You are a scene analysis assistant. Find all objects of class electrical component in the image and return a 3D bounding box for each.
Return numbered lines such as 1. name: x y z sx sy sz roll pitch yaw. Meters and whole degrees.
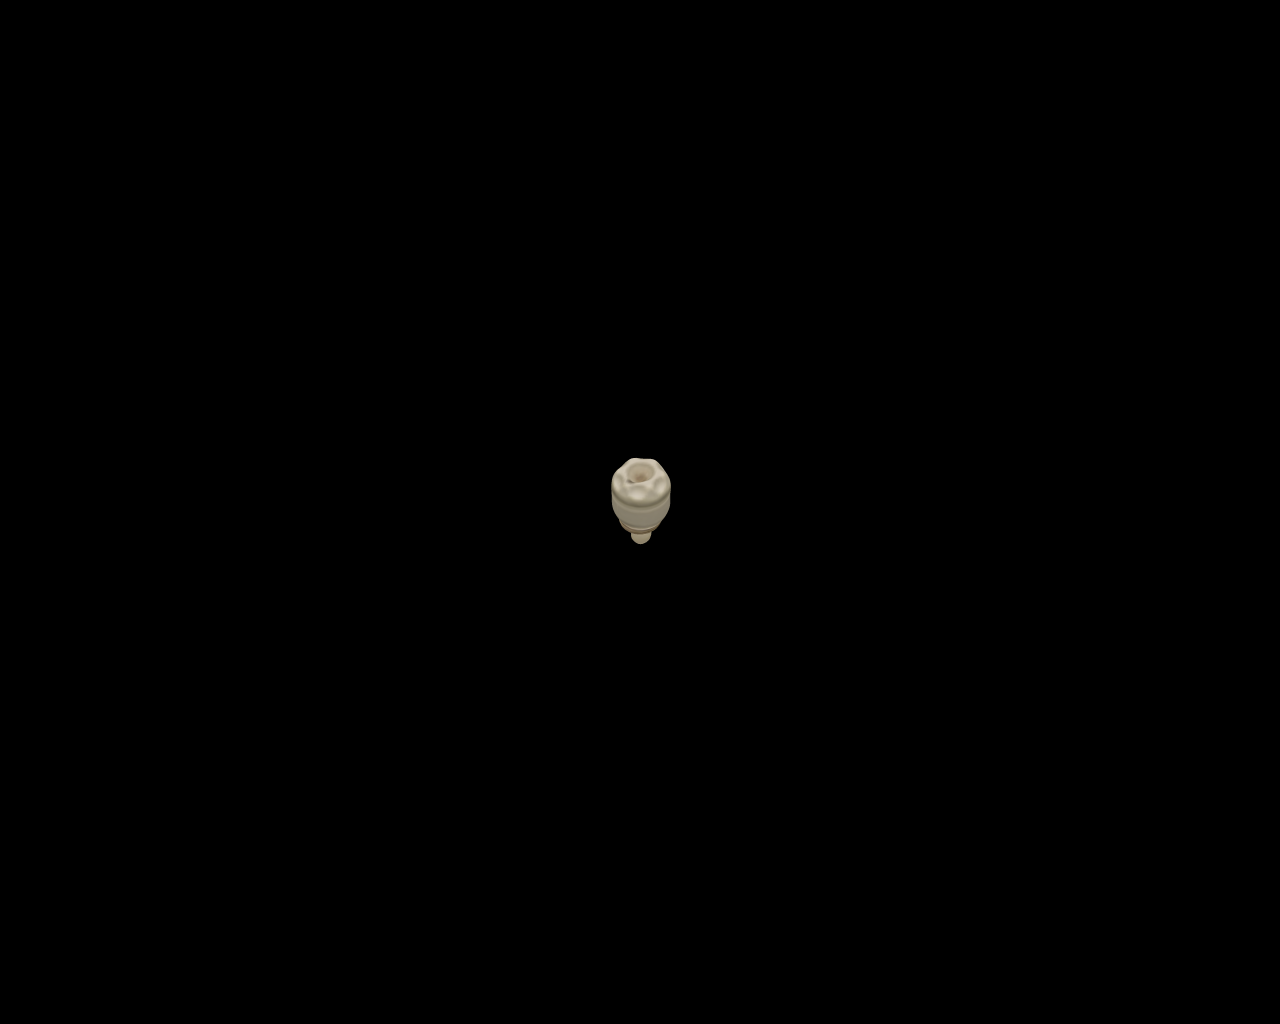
1. electrical component: 0.001 -0.003 0.650 0.035 0.035 0.061 0 -45 0
